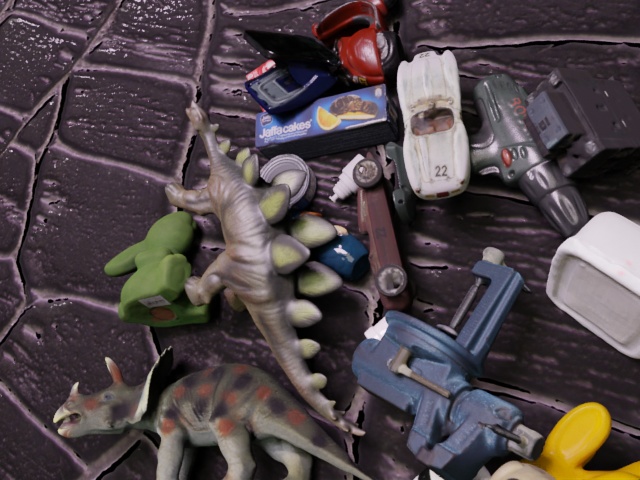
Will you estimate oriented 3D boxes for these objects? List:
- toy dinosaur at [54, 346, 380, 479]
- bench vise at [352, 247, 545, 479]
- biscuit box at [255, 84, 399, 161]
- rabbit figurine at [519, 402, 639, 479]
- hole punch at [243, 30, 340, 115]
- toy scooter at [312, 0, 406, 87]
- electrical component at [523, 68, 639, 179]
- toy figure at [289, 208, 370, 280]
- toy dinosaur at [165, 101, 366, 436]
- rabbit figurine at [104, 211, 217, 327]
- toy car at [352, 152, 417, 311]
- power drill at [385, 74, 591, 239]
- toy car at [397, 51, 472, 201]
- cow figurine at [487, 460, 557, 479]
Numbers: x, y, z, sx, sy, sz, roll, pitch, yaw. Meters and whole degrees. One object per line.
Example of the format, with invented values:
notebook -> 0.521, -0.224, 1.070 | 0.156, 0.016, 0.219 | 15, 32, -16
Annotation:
toy dinosaur -> -0.124, 0.220, 0.682 | 0.405, 0.131, 0.192 | -9, 71, 15
bench vise -> 0.149, 0.113, 0.559 | 0.240, 0.128, 0.224 | -55, 30, -14
biscuit box -> 0.007, -0.162, 0.771 | 0.203, 0.062, 0.059 | -8, 70, 21
rabbit figurine -> 0.254, 0.237, 0.495 | 0.173, 0.121, 0.162 | 0, 64, 17
hole punch -> -0.045, -0.239, 0.766 | 0.142, 0.116, 0.092 | 51, 140, 48
toy scooter -> 0.052, -0.293, 0.786 | 0.135, 0.075, 0.184 | -11, 66, 20
electrical component -> 0.294, -0.129, 0.596 | 0.058, 0.134, 0.115 | -56, 47, 53
toy figure -> -0.003, -0.001, 0.726 | 0.155, 0.057, 0.064 | 34, 93, 29
toy dinosaur -> -0.076, 0.028, 0.688 | 0.199, 0.105, 0.471 | -25, 82, 33
rabbit figurine -> -0.229, 0.041, 0.800 | 0.159, 0.121, 0.170 | -20, 49, 25
toy car -> 0.076, -0.010, 0.668 | 0.053, 0.089, 0.202 | -17, 74, 17
power drill -> 0.190, -0.082, 0.656 | 0.207, 0.086, 0.232 | -19, 66, 22
toy car -> 0.133, -0.141, 0.632 | 0.074, 0.056, 0.202 | -9, 66, 18
cow figurine -> 0.144, 0.277, 0.458 | 0.127, 0.085, 0.194 | 32, 106, 36
